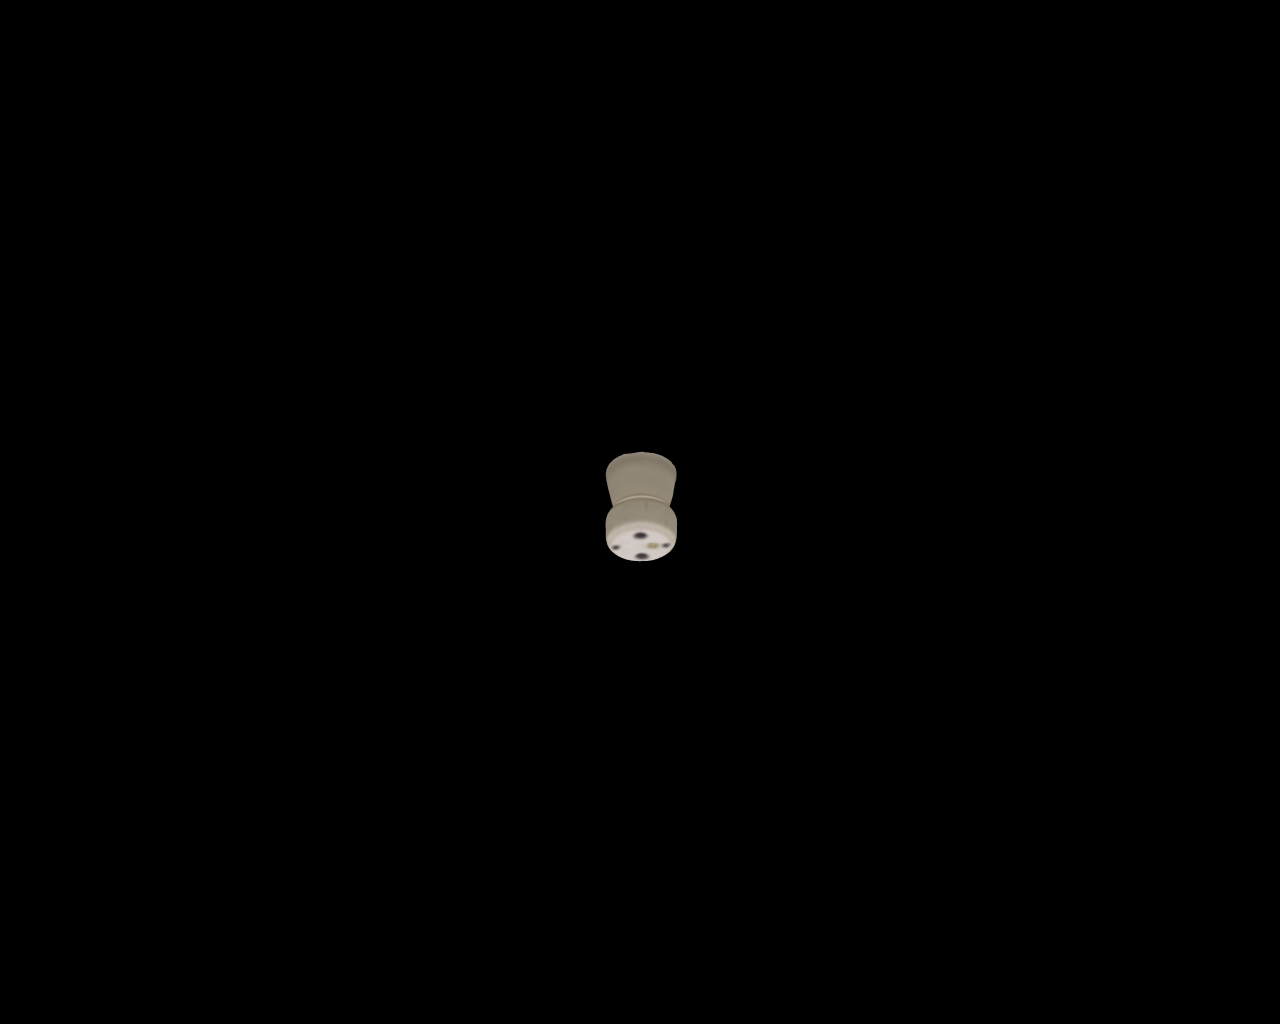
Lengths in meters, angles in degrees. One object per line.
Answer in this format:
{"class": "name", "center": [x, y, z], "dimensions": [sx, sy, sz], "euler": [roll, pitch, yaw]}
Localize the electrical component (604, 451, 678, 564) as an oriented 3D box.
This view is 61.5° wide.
{"class": "electrical component", "center": [0.001, -0.003, 0.650], "dimensions": [0.045, 0.055, 0.044], "euler": [0, -34, 0]}
